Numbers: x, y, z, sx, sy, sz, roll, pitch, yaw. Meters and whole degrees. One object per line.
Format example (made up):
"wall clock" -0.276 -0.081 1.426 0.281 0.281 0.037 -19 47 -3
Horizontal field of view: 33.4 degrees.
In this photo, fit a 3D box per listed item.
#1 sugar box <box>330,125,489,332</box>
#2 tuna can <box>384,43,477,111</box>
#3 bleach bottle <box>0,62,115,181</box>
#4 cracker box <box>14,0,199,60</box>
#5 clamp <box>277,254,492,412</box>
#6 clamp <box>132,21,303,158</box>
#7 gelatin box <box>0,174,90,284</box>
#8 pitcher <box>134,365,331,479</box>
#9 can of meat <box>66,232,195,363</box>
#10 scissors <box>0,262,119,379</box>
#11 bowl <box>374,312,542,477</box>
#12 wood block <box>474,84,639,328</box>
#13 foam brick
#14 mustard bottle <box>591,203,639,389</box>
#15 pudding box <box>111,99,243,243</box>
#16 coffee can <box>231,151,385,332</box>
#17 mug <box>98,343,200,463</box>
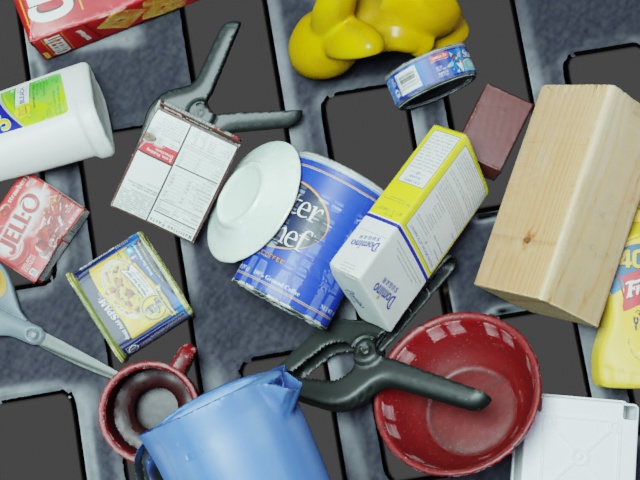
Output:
"sugar box" 0.085 -0.011 0.994 0.048 0.093 0.176 26 68 39
"tuna can" 0.108 -0.158 1.039 0.086 0.086 0.034 -22 86 -2
"bleach bottle" -0.330 -0.090 1.033 0.251 0.068 0.102 -19 48 -1
"cracker box" -0.210 -0.298 1.063 0.213 0.072 0.164 -21 83 -2
"clamp" 0.054 0.116 1.002 0.210 0.036 0.164 -24 51 9
"clamp" -0.106 -0.120 1.059 0.171 0.039 0.120 -44 86 3
"gelatin box" -0.283 -0.012 1.051 0.073 0.030 0.089 33 84 4
"pitcher" -0.048 0.238 0.878 0.144 0.149 0.243 -24 86 -17
"can of meat" -0.181 0.054 1.030 0.084 0.057 0.102 -33 85 -6
"scissors" -0.283 0.073 1.049 0.202 0.016 0.096 11 84 1
"bowl" 0.134 0.151 0.998 0.162 0.055 0.162 -13 56 20
"wood block" 0.235 -0.034 1.006 0.090 0.091 0.206 24 83 -35
"foam brick" 0.168 -0.105 1.049 0.051 0.053 0.078 26 84 3
"mustard bottle" 0.311 0.047 1.028 0.096 0.058 0.191 1 83 1
"pudding box" -0.138 -0.065 1.030 0.090 0.039 0.113 25 105 -10
"coffee can" -0.007 0.001 1.012 0.103 0.103 0.140 28 84 3
"mug" -0.149 0.150 1.006 0.093 0.081 0.117 27 84 3
